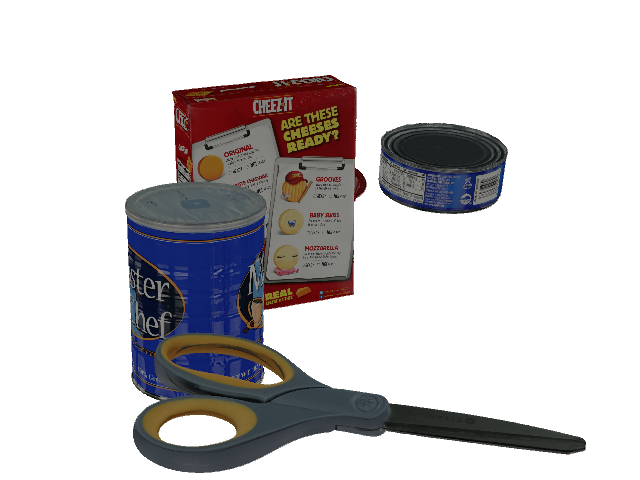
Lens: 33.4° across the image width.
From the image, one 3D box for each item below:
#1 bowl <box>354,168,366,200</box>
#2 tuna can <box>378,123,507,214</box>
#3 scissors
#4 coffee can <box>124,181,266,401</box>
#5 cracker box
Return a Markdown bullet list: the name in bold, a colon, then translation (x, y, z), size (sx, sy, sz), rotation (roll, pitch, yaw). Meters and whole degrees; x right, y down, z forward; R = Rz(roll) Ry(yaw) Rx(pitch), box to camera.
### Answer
- **bowl**: translation (-0.029, -0.053, 1.268), size (0.162, 0.055, 0.162), rotation (6, 26, -3)
- **tuna can**: translation (0.083, -0.050, 0.728), size (0.086, 0.034, 0.086), rotation (3, 26, -1)
- **scissors**: translation (0.006, 0.085, 0.469), size (0.202, 0.016, 0.096), rotation (15, 34, 22)
- **coffee can**: translation (-0.092, 0.037, 0.799), size (0.103, 0.140, 0.103), rotation (1, 20, -1)
- **cracker box**: translation (-0.052, -0.042, 1.023), size (0.164, 0.214, 0.072), rotation (-9, 23, -21)
